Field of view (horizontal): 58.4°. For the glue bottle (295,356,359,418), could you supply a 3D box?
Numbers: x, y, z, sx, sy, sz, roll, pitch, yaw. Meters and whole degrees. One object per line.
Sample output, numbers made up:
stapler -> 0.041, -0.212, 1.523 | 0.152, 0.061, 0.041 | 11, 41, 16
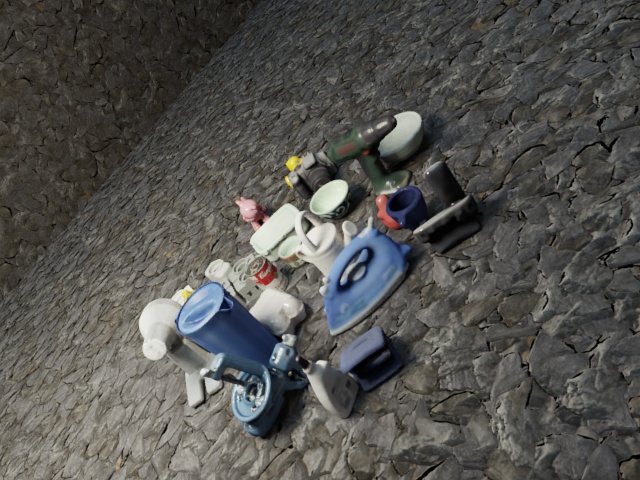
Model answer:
glue bottle -> 0.008, 0.264, 1.079 | 0.037, 0.174, 0.078 | -6, 48, 42

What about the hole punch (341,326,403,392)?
hole punch -> 0.089, 0.222, 1.119 | 0.108, 0.091, 0.101 | -38, 34, 7

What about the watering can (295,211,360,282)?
watering can -> 0.013, 0.003, 1.349 | 0.172, 0.195, 0.100 | -33, 35, 14

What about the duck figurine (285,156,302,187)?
duck figurine -> -0.071, -0.219, 1.782 | 0.104, 0.086, 0.077 | -33, 35, 14

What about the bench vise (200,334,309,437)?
bench vise -> -0.137, 0.271, 1.178 | 0.121, 0.220, 0.207 | -7, 47, 41

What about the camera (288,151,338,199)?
camera -> -0.020, -0.185, 1.679 | 0.143, 0.101, 0.136 | -35, 34, 11

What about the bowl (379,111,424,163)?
bowl -> 0.216, -0.265, 1.550 | 0.167, 0.075, 0.167 | -27, 36, 22

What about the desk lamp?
desk lamp -> -0.349, 0.266, 1.405 | 0.118, 0.214, 0.202 | -39, 34, 6

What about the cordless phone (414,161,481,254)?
cordless phone -> 0.244, -0.075, 1.208 | 0.147, 0.186, 0.094 | -36, 34, 9

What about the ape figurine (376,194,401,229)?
ape figurine -> 0.167, -0.075, 1.371 | 0.077, 0.092, 0.076 | -19, 40, 31

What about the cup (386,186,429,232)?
cup -> 0.208, -0.053, 1.302 | 0.091, 0.095, 0.118 | -21, 39, 29

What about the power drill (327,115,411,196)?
power drill -> 0.139, -0.212, 1.447 | 0.228, 0.209, 0.076 | -9, 46, 40

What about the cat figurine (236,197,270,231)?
cat figurine -> -0.213, -0.094, 1.757 | 0.067, 0.118, 0.127 | -40, 34, 3

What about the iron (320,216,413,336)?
iron -> 0.076, 0.076, 1.250 | 0.258, 0.142, 0.118 | -49, 34, -10

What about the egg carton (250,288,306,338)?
egg carton -> -0.104, 0.177, 1.387 | 0.149, 0.070, 0.107 | 10, 59, 50
